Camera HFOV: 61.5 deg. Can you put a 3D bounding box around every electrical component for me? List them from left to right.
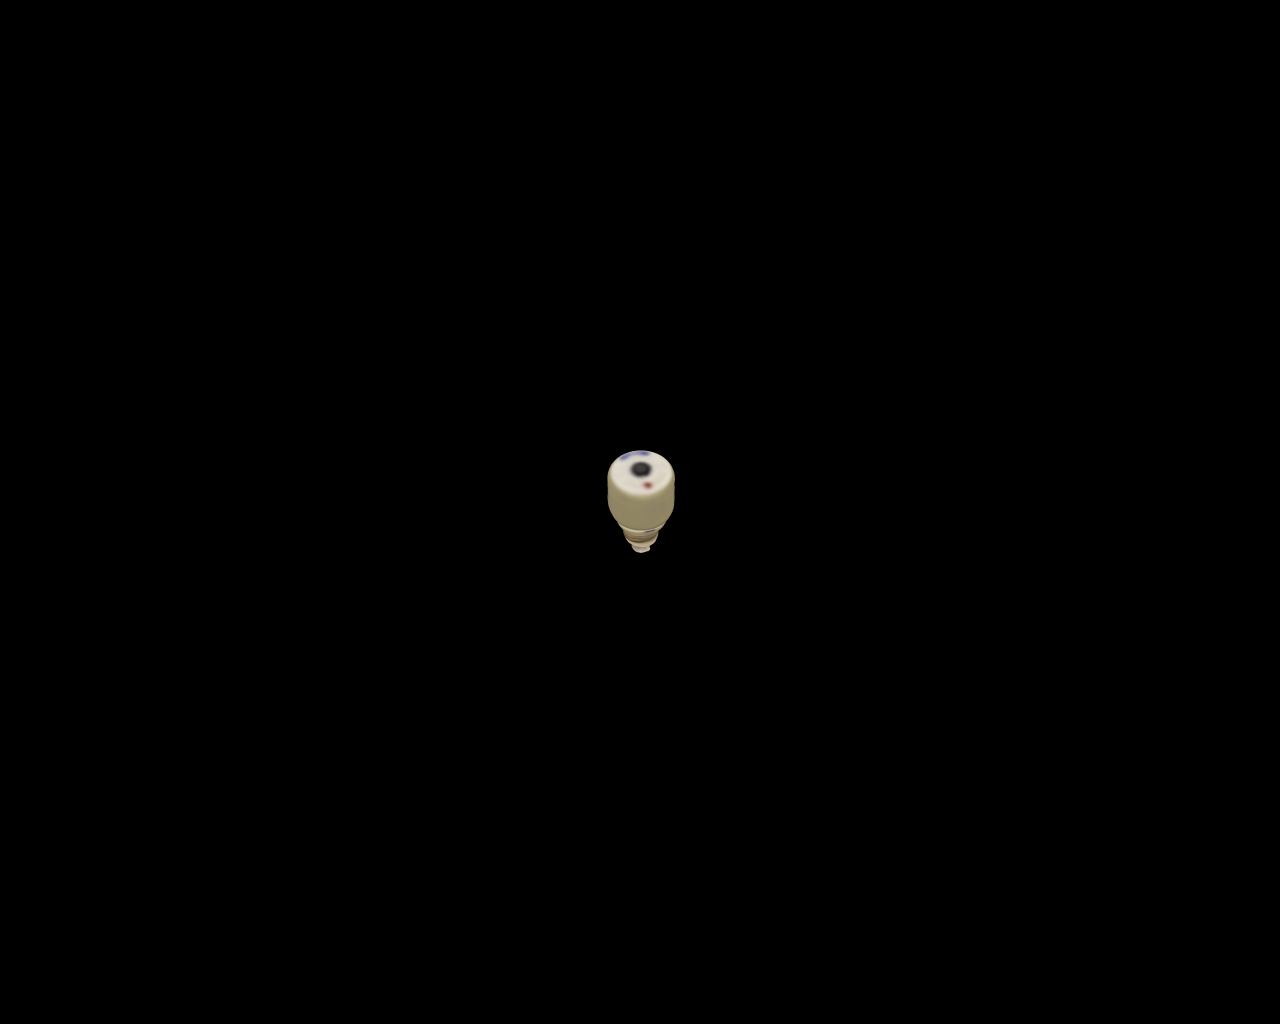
[{"bbox_3d":[0.001,-0.003,0.650,0.040,0.040,0.078,0,-40,0],"label":"electrical component"}]
